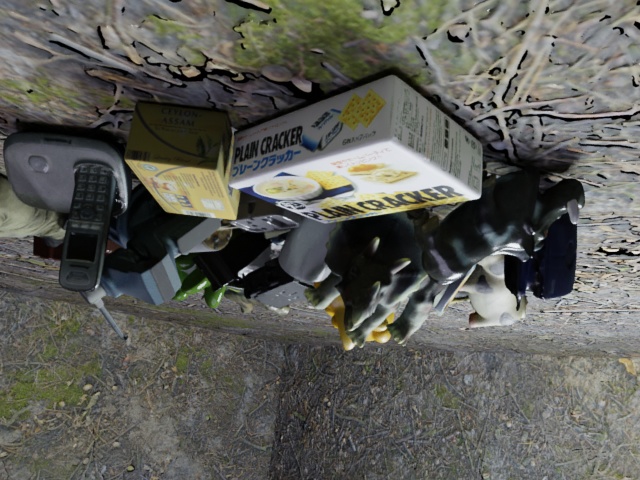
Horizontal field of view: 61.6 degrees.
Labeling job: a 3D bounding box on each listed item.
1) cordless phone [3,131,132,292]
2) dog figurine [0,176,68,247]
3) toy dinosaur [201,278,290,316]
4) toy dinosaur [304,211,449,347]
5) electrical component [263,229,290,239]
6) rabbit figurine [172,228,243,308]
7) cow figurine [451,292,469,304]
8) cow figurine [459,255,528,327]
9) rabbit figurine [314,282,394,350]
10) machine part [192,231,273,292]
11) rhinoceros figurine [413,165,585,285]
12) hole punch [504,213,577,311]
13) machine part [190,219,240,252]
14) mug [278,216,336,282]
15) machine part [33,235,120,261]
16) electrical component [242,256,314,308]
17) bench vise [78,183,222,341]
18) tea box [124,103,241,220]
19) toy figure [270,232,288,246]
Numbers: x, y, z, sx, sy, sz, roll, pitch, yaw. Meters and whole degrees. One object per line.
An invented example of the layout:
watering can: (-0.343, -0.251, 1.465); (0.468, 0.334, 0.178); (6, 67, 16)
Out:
cordless phone: (-0.308, -0.033, 0.645); (0.147, 0.184, 0.088); (6, 169, 1)
dog figurine: (-0.464, -0.050, 0.847); (0.190, 0.121, 0.172); (0, 175, -37)
toy dinosaur: (-0.150, 0.103, 1.231); (0.472, 0.105, 0.198); (-15, 151, 43)
toy dinosaur: (0.122, 0.050, 0.770); (0.404, 0.131, 0.192); (1, 135, -53)
electrical component: (-0.068, -0.035, 0.808); (0.078, 0.045, 0.102); (-23, 166, -2)
rabbit figurine: (-0.212, 0.033, 0.958); (0.170, 0.159, 0.121); (-22, 142, 30)
cow figurine: (0.189, 0.062, 0.944); (0.167, 0.098, 0.068); (4, 166, -7)
cow figurine: (0.280, 0.059, 0.838); (0.127, 0.085, 0.194); (-3, 133, 28)
rabbit figurine: (0.047, 0.109, 0.916); (0.122, 0.162, 0.173); (-31, 132, 13)
machine part: (-0.137, 0.021, 0.895); (0.139, 0.084, 0.039); (-33, 168, -20)
rhinoceros figurine: (0.195, -0.019, 0.590); (0.190, 0.112, 0.073); (-29, -176, 3)
hole punch: (0.283, 0.016, 0.679); (0.092, 0.142, 0.116); (5, -175, 15)
machine part: (-0.230, -0.016, 0.873); (0.243, 0.079, 0.079); (-3, 162, 33)
mug: (-0.002, -0.010, 0.778); (0.081, 0.109, 0.107); (27, 124, 5)
machine part: (-0.452, 0.013, 1.032); (0.179, 0.056, 0.179); (7, -178, 0)
electrical component: (-0.055, 0.073, 0.967); (0.134, 0.058, 0.114); (-23, 155, 24)
bench vise: (-0.258, -0.010, 0.739); (0.241, 0.223, 0.128); (27, 155, 32)
tea box: (-0.146, -0.082, 0.614); (0.098, 0.068, 0.169); (7, 164, -2)
toy figure: (-0.002, -0.001, 0.875); (0.155, 0.058, 0.064); (11, 159, 1)
